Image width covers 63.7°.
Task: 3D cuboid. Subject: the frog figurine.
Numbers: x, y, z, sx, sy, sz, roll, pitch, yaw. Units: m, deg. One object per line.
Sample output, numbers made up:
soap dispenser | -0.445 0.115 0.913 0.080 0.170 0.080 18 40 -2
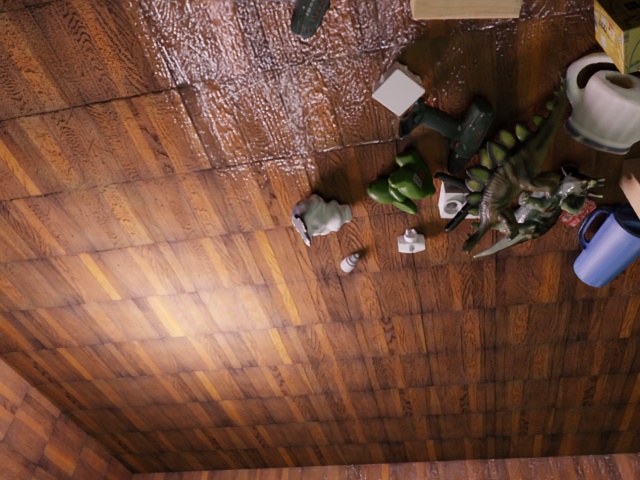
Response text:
frog figurine | 0.004 -0.074 1.464 0.161 0.124 0.134 -31 124 -16

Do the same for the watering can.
watering can | 0.697 -0.278 1.134 0.350 0.106 0.219 32 146 17
